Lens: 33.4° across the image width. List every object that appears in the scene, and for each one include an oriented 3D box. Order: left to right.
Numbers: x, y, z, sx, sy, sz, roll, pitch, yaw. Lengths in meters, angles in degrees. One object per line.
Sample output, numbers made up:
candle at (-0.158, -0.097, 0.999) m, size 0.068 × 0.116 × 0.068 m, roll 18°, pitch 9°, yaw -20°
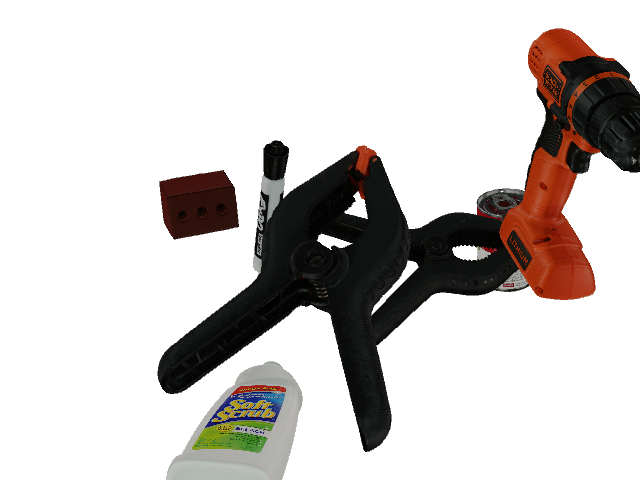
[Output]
foam brick at (-0.137, -0.041, 1.197) m, size 0.078 × 0.053 × 0.051 m, roll -12°, pitch 28°, yaw -13°
bleach bottle at (-0.076, 0.188, 1.076) m, size 0.102 × 0.068 × 0.250 m, roll 3°, pitch 19°, yaw 6°
marker at (-0.038, -0.024, 0.812) m, size 0.020 × 0.121 × 0.020 m, roll 5°, pitch 40°, yaw -4°
clamp at (0.007, 0.027, 0.550) m, size 0.120 × 0.171 × 0.039 m, roll 24°, pitch -26°, yaw 17°
clamp at (0.104, 0.025, 0.988) m, size 0.210 × 0.164 × 0.036 m, roll -5°, pitch -43°, yaw -8°
soup can at (0.216, 0.000, 1.238) m, size 0.068 × 0.102 × 0.068 m, roll -4°, pitch 29°, yaw 2°
power drill at (0.199, -0.049, 0.827) m, size 0.057 × 0.188 × 0.184 m, roll 0°, pitch 34°, yaw -11°
